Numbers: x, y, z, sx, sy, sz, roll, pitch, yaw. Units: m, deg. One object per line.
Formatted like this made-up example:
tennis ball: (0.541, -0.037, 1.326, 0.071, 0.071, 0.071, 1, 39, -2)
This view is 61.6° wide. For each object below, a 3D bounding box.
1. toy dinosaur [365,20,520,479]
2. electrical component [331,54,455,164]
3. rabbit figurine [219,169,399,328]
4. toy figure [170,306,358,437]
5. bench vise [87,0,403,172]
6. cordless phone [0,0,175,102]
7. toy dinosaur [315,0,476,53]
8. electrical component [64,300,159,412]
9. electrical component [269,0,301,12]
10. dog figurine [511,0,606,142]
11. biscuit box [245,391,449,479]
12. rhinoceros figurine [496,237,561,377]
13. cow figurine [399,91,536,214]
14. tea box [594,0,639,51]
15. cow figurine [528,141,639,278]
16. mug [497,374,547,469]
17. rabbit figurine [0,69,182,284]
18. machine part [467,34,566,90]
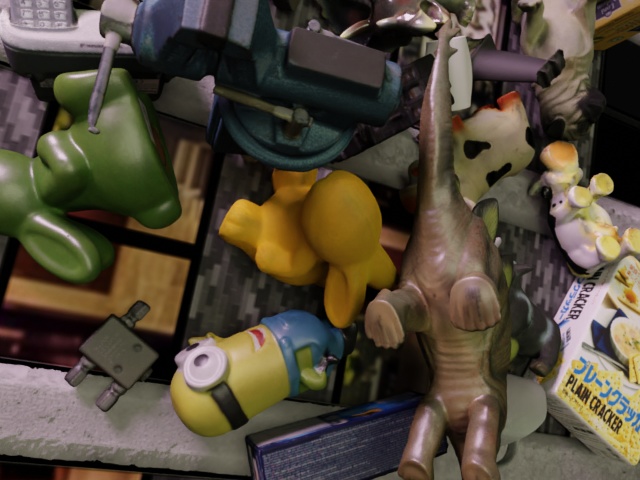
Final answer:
toy dinosaur: (0.120, 0.046, 0.485, 0.198, 0.105, 0.470, -34, 122, -60)
electrical component: (0.071, -0.138, 0.565, 0.134, 0.115, 0.058, -31, 100, -22)
rabbit figurine: (-0.001, -0.001, 0.491, 0.122, 0.173, 0.162, -33, 93, -26)
toy figure: (-0.050, 0.119, 0.508, 0.180, 0.082, 0.089, -15, 88, -26)
bench vise: (-0.062, -0.116, 0.441, 0.224, 0.240, 0.129, -1, 79, -17)
cordless phone: (-0.206, -0.222, 0.479, 0.146, 0.089, 0.184, -7, 83, -23)
toy dinosaur: (0.085, -0.366, 0.599, 0.192, 0.131, 0.404, -1, 74, -9)
electrical component: (-0.179, 0.102, 0.486, 0.063, 0.021, 0.094, 44, 69, -13)
electrical component: (-0.043, -0.290, 0.561, 0.045, 0.078, 0.102, 23, 84, 20)
dog figurine: (0.308, -0.242, 0.703, 0.172, 0.121, 0.190, -64, 145, -45)
biscuit box: (0.031, 0.207, 0.542, 0.203, 0.059, 0.062, -7, 86, -23)
rhinoceros figurine: (0.215, 0.073, 0.624, 0.190, 0.073, 0.112, 47, 69, -14)
cow figurine: (0.171, -0.081, 0.621, 0.195, 0.085, 0.127, -28, 91, -25)
tea box: (0.400, -0.309, 0.691, 0.098, 0.170, 0.068, -7, 86, -22)
cow figurine: (0.321, -0.039, 0.681, 0.068, 0.098, 0.167, -16, 72, -17)
mug: (0.207, 0.199, 0.607, 0.107, 0.081, 0.109, 0, 79, -31)
rabbit figurine: (-0.213, -0.045, 0.457, 0.170, 0.121, 0.159, -17, 99, -5)
machine part: (0.212, -0.207, 0.631, 0.084, 0.139, 0.039, -52, 140, -22)
